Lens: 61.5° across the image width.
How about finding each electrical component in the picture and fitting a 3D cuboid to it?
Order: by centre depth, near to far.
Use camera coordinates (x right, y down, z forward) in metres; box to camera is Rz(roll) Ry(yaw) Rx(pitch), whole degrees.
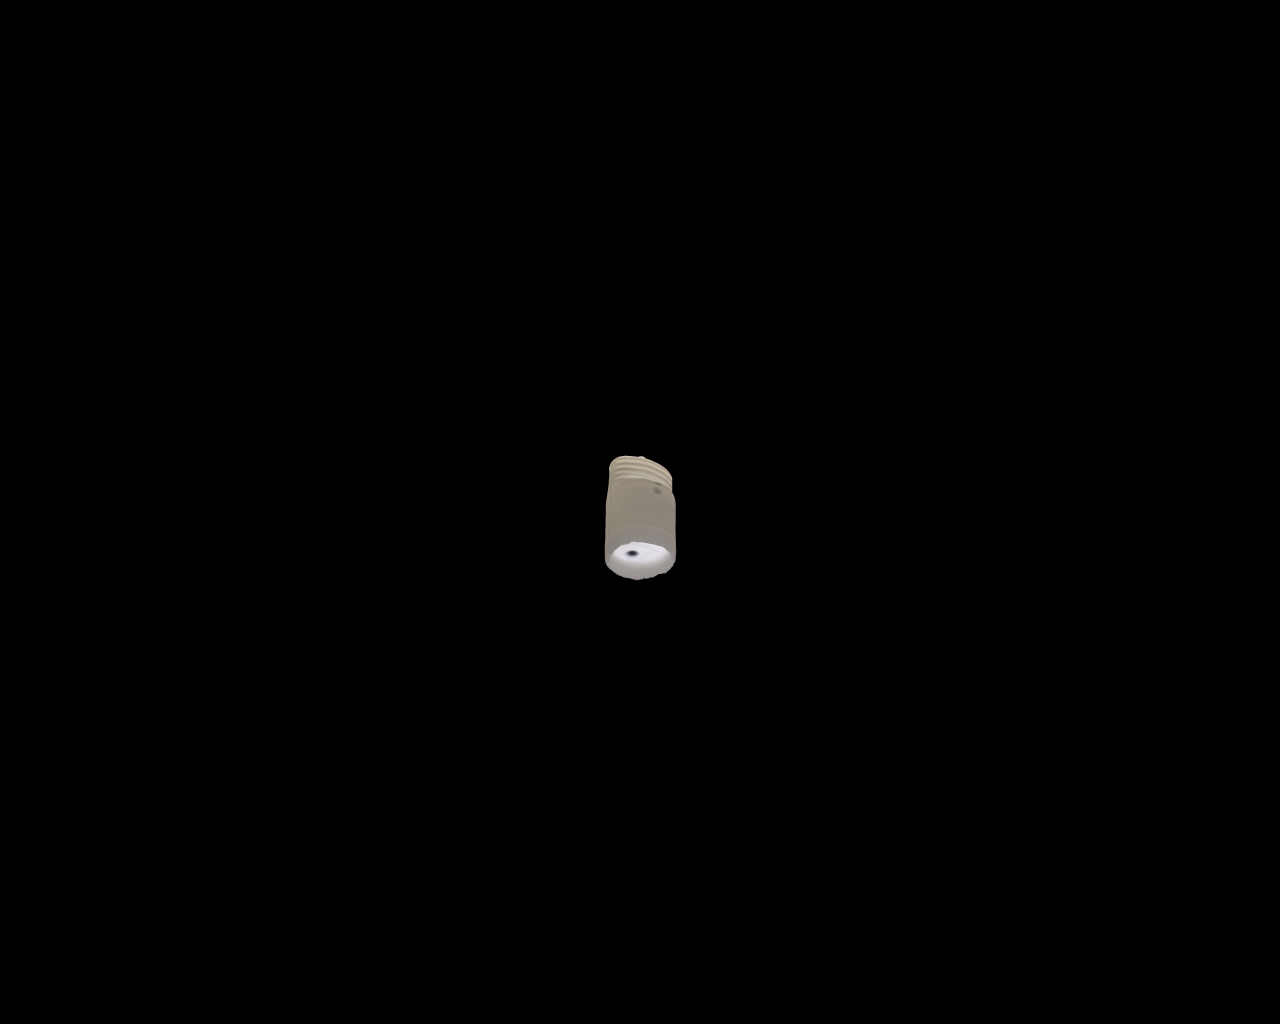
[{"bbox_3d":[0.001,-0.003,0.650,0.043,0.081,0.043,0,-36,0],"label":"electrical component"}]
